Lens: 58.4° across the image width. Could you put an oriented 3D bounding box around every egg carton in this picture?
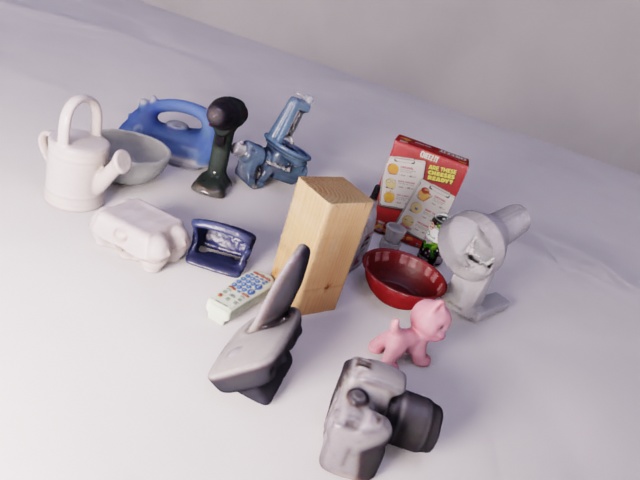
[{"bbox_3d":[-0.290,-0.010,0.923,0.150,0.069,0.107,26,28,14],"label":"egg carton"}]

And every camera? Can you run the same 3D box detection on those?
[{"bbox_3d":[0.080,0.214,0.699,0.137,0.101,0.143,19,27,2],"label":"camera"}]

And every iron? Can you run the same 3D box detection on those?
[{"bbox_3d":[-0.327,-0.255,1.281,0.258,0.141,0.118,14,27,-9],"label":"iron"}]

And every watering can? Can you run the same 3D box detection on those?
[{"bbox_3d":[-0.404,-0.152,0.979,0.173,0.194,0.101,14,27,-8],"label":"watering can"}]

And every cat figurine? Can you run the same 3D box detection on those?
[{"bbox_3d":[0.149,0.133,0.876,0.128,0.118,0.067,-3,33,-35],"label":"cat figurine"}]

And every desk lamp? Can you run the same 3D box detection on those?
[{"bbox_3d":[0.294,0.036,1.045,0.204,0.213,0.117,-11,39,-44],"label":"desk lamp"}]

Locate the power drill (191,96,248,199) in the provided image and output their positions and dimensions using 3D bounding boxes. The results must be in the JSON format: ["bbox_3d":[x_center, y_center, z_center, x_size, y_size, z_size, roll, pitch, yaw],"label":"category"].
[{"bbox_3d":[-0.204,-0.198,1.177,0.075,0.208,0.229,16,27,-4],"label":"power drill"}]

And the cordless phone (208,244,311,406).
[{"bbox_3d":[-0.066,0.099,0.729,0.094,0.185,0.147,20,27,3],"label":"cordless phone"}]

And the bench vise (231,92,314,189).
[{"bbox_3d":[-0.089,-0.220,1.277,0.121,0.220,0.208,31,29,23],"label":"bench vise"}]

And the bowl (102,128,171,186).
[{"bbox_3d":[-0.382,-0.154,1.130,0.167,0.075,0.167,15,27,-7],"label":"bowl"}]

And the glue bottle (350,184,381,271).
[{"bbox_3d":[0.080,-0.026,1.071,0.037,0.173,0.078,26,28,15],"label":"glue bottle"}]

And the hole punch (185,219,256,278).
[{"bbox_3d":[-0.165,-0.004,0.965,0.108,0.091,0.101,17,27,-3],"label":"hole punch"}]
